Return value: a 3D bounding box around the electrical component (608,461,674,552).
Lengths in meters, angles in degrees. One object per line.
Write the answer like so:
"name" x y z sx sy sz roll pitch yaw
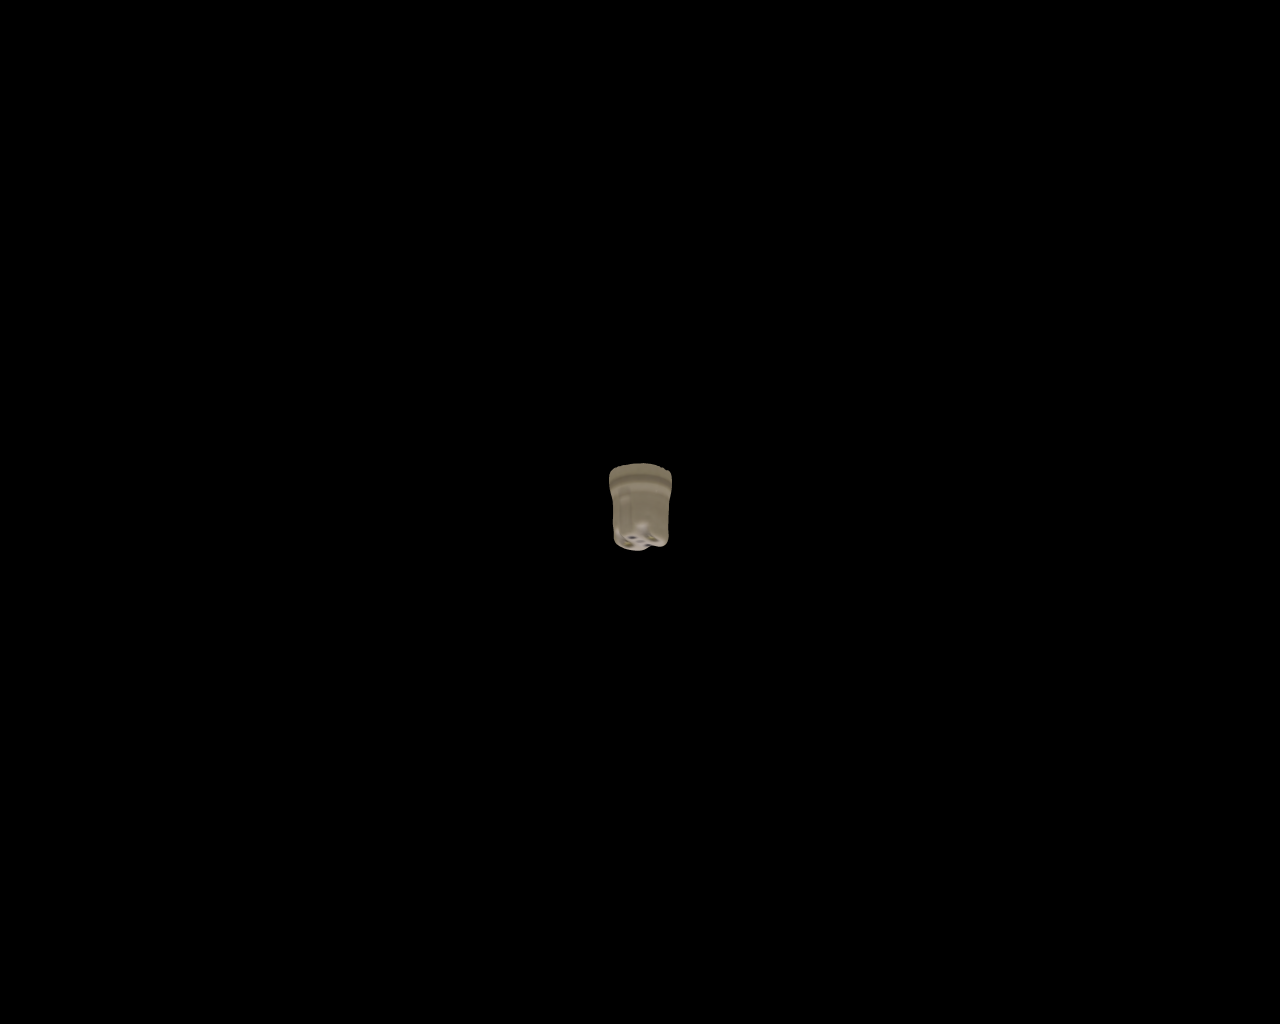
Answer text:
"electrical component" 0.001 -0.003 0.650 0.040 0.046 0.040 0 -19 0
